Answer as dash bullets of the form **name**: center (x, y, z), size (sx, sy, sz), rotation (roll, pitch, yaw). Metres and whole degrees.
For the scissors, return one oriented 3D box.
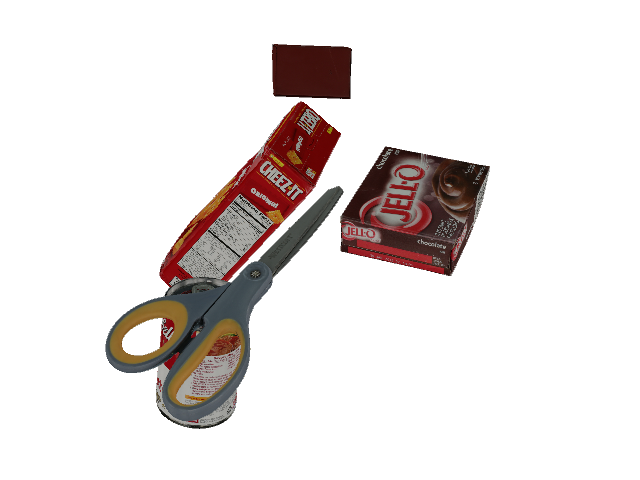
- **scissors**: center (-0.061, 0.025, 0.665), size (0.096, 0.201, 0.016), rotation (12, -42, 14)

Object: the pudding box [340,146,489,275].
- **pudding box**: center (0.075, -0.025, 0.833), size (0.090, 0.039, 0.113), rotation (13, 36, 16)

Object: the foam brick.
- **foam brick**: center (-0.009, -0.171, 1.077), size (0.078, 0.051, 0.053), rotation (1, 12, -5)

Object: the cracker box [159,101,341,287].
- **cracker box**: center (-0.081, -0.043, 1.215), size (0.072, 0.214, 0.164), rotation (39, 27, -8)

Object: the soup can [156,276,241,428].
- **soup can**: center (-0.094, 0.089, 0.845), size (0.068, 0.102, 0.068), rotation (7, 32, -5)
